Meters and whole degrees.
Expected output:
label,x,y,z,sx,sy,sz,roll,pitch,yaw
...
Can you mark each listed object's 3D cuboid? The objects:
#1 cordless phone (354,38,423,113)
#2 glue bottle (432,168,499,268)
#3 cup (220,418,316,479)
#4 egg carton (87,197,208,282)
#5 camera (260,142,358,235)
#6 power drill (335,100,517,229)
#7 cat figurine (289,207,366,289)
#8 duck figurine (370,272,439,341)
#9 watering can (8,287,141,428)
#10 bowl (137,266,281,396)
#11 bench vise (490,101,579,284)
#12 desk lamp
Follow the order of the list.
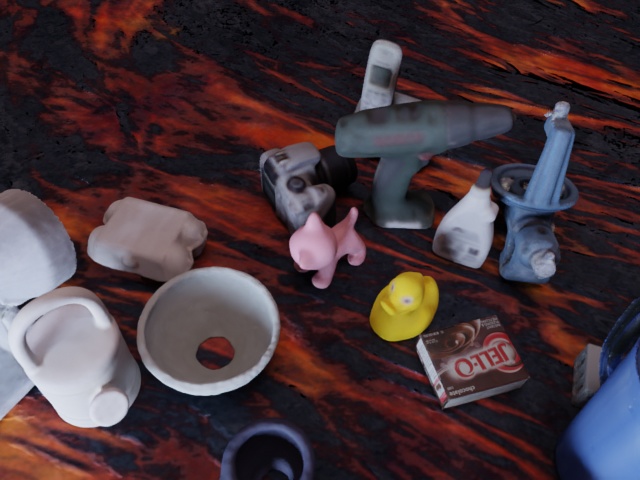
label,x,y,z,sx,sy,sz,roll,pitch,yaw
cordless phone,0.127,-0.213,0.895,0.147,0.185,0.094,19,54,12
glue bottle,0.203,-0.032,0.766,0.078,0.173,0.037,20,54,13
cup,-0.062,0.248,0.584,0.118,0.095,0.091,-26,58,-21
egg carton,-0.234,0.002,0.781,0.150,0.069,0.107,14,53,7
camera,-0.007,-0.089,0.845,0.137,0.101,0.143,-22,56,-19
power drill,0.133,-0.109,0.800,0.229,0.208,0.075,2,52,-1
cat figurine,0.007,0.003,0.764,0.128,0.118,0.067,-36,62,-27
duck figurine,0.113,0.073,0.736,0.105,0.086,0.077,-33,60,-25
watering can,-0.255,0.121,0.609,0.172,0.194,0.101,25,55,16
bowl,-0.130,0.119,0.693,0.167,0.075,0.167,2,52,-2
bench vise,0.305,-0.057,0.762,0.121,0.220,0.207,-8,53,-9
desk lamp,-0.360,0.075,0.626,0.117,0.214,0.203,25,55,16
